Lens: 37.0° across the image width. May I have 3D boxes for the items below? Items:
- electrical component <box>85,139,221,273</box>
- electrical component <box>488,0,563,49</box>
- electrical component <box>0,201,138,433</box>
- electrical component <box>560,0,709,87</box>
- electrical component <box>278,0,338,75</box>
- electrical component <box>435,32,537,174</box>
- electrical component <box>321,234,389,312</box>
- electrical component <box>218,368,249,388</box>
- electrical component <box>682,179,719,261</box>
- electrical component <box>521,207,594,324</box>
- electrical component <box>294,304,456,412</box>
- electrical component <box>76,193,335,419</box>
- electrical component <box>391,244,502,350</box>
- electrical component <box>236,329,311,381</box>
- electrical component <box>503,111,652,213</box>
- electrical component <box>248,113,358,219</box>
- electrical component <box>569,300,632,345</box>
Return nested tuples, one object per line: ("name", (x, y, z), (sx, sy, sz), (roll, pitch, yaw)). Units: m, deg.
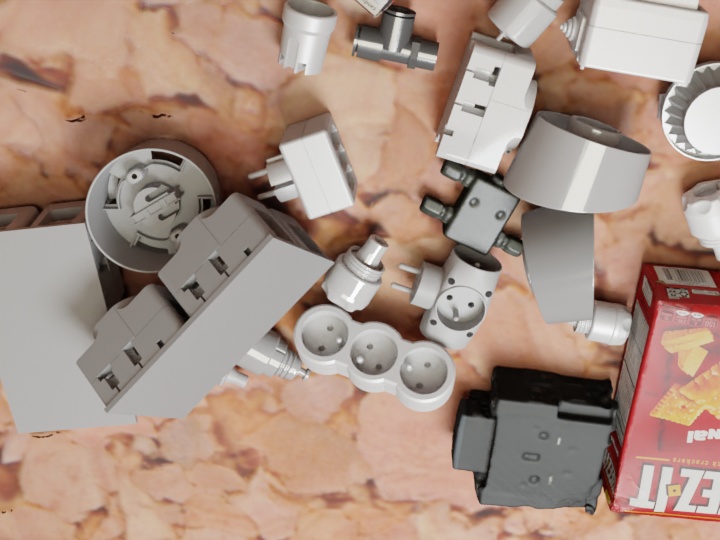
("electrical component", (-0.160, -0.053, 0.852), (0.099, 0.064, 0.099), (2, 114, 5))
("electrical component", (0.128, -0.197, 0.780), (0.040, 0.040, 0.078), (37, 112, -13))
("electrical component", (-0.252, 0.039, 0.905), (0.105, 0.060, 0.186), (-5, 115, 6))
("electrical component", (0.194, -0.176, 0.774), (0.096, 0.061, 0.061), (9, 116, -1))
("electrical component", (-0.041, -0.174, 0.803), (0.040, 0.040, 0.046), (13, 121, -3))
("electrical component", (0.097, -0.125, 0.811), (0.056, 0.050, 0.089), (17, 115, -4))
("electrical component", (0.000, 0.000, 0.881), (0.043, 0.043, 0.062), (30, 112, -10))
("electrical component", (-0.127, 0.085, 0.934), (0.061, 0.035, 0.035), (25, 114, -11))
("electrical component", (0.281, -0.037, 0.846), (0.043, 0.043, 0.062), (-20, 114, 13))
("electrical component", (0.162, -0.008, 0.838), (0.064, 0.099, 0.099), (-13, 114, 17))
("electrical component", (0.013, 0.078, 0.909), (0.138, 0.073, 0.052), (20, 73, 9))
("electrical component", (-0.123, 0.030, 0.850), (0.186, 0.105, 0.060), (-46, 66, 10))
("electrical component", (0.066, 0.017, 0.884), (0.079, 0.044, 0.077), (19, 115, -6))
("electrical component", (-0.079, 0.072, 0.922), (0.078, 0.040, 0.040), (28, 114, -10))
("electrical component", (0.164, -0.079, 0.803), (0.099, 0.099, 0.064), (17, 109, -4))
("electrical component", (-0.049, -0.076, 0.845), (0.077, 0.047, 0.065), (-17, 113, 11))
("electrical component", (0.192, 0.041, 0.894), (0.061, 0.035, 0.035), (11, 116, 1))
